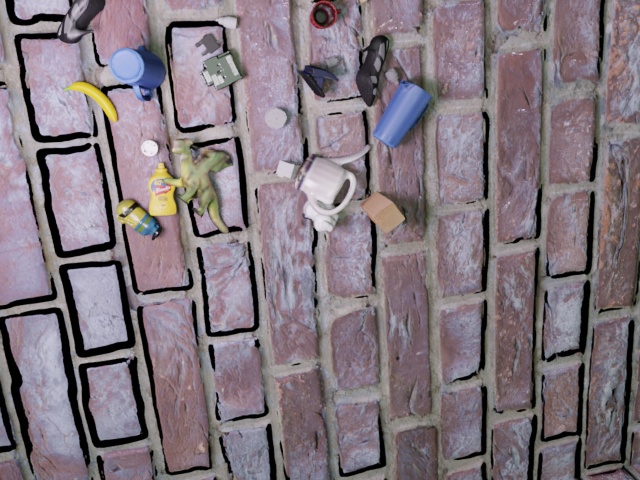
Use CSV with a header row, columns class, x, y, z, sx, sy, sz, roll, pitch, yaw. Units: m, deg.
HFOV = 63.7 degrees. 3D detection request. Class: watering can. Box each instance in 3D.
class,x,y,z,sx,sy,sz,roll,pitch,yaw
watering can,0.042,-0.258,1.961,0.224,0.102,0.353,26,70,0

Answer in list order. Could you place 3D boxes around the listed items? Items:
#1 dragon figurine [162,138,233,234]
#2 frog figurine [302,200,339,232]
class,x,y,z,sx,sy,sz,roll,pitch,yaw
dragon figurine,-0.409,-0.218,1.886,0.244,0.123,0.403,-52,132,-7
frog figurine,0.006,-0.099,1.967,0.137,0.161,0.122,27,97,-16
